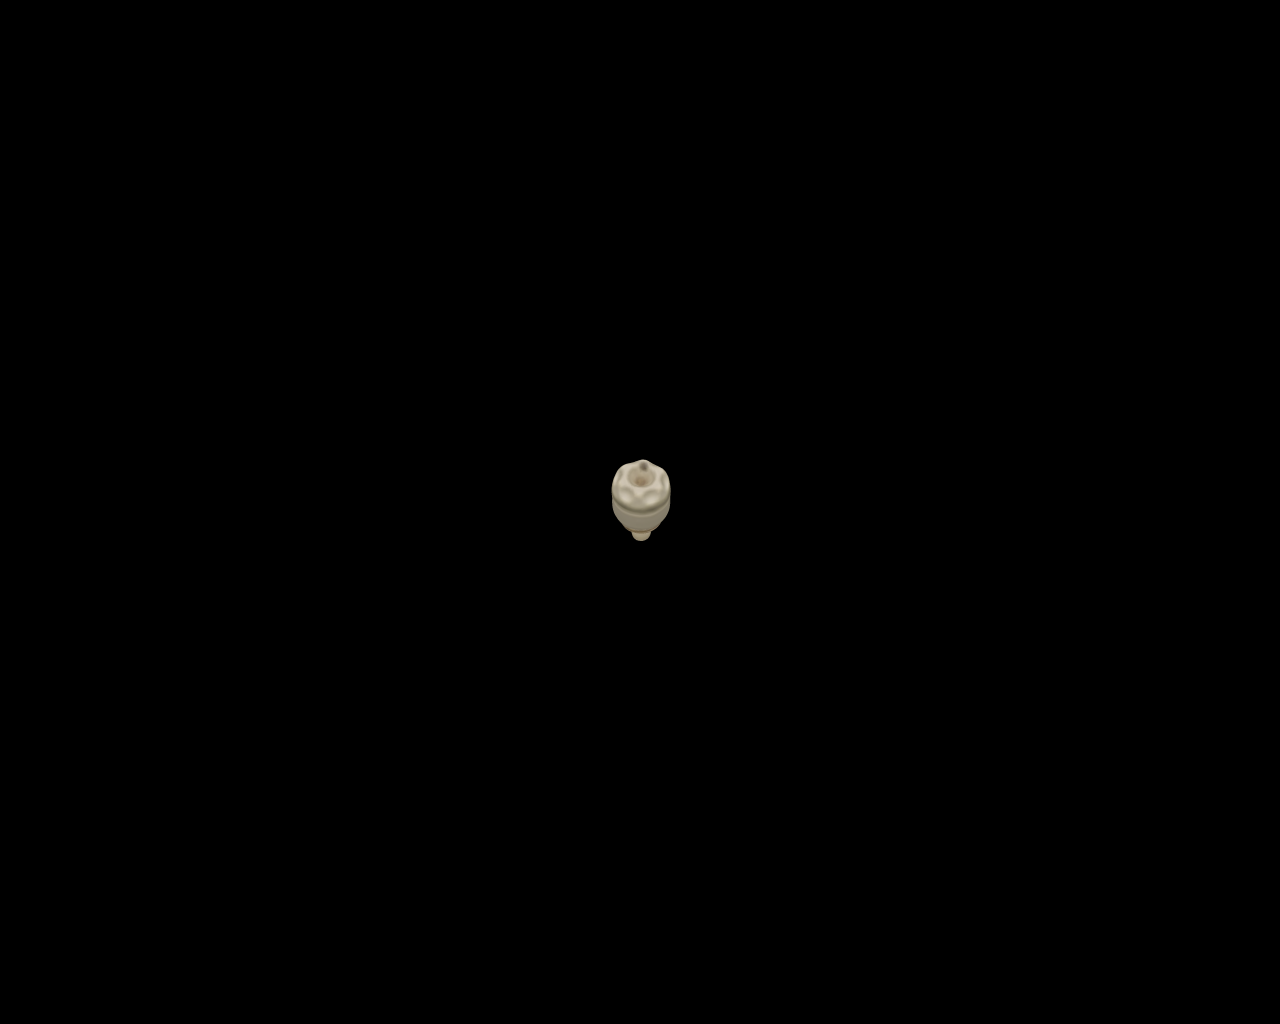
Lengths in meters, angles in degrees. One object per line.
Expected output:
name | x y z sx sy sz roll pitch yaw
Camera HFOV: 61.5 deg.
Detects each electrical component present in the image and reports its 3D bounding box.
electrical component | 0.001 -0.003 0.650 0.035 0.035 0.061 0 -37 0
